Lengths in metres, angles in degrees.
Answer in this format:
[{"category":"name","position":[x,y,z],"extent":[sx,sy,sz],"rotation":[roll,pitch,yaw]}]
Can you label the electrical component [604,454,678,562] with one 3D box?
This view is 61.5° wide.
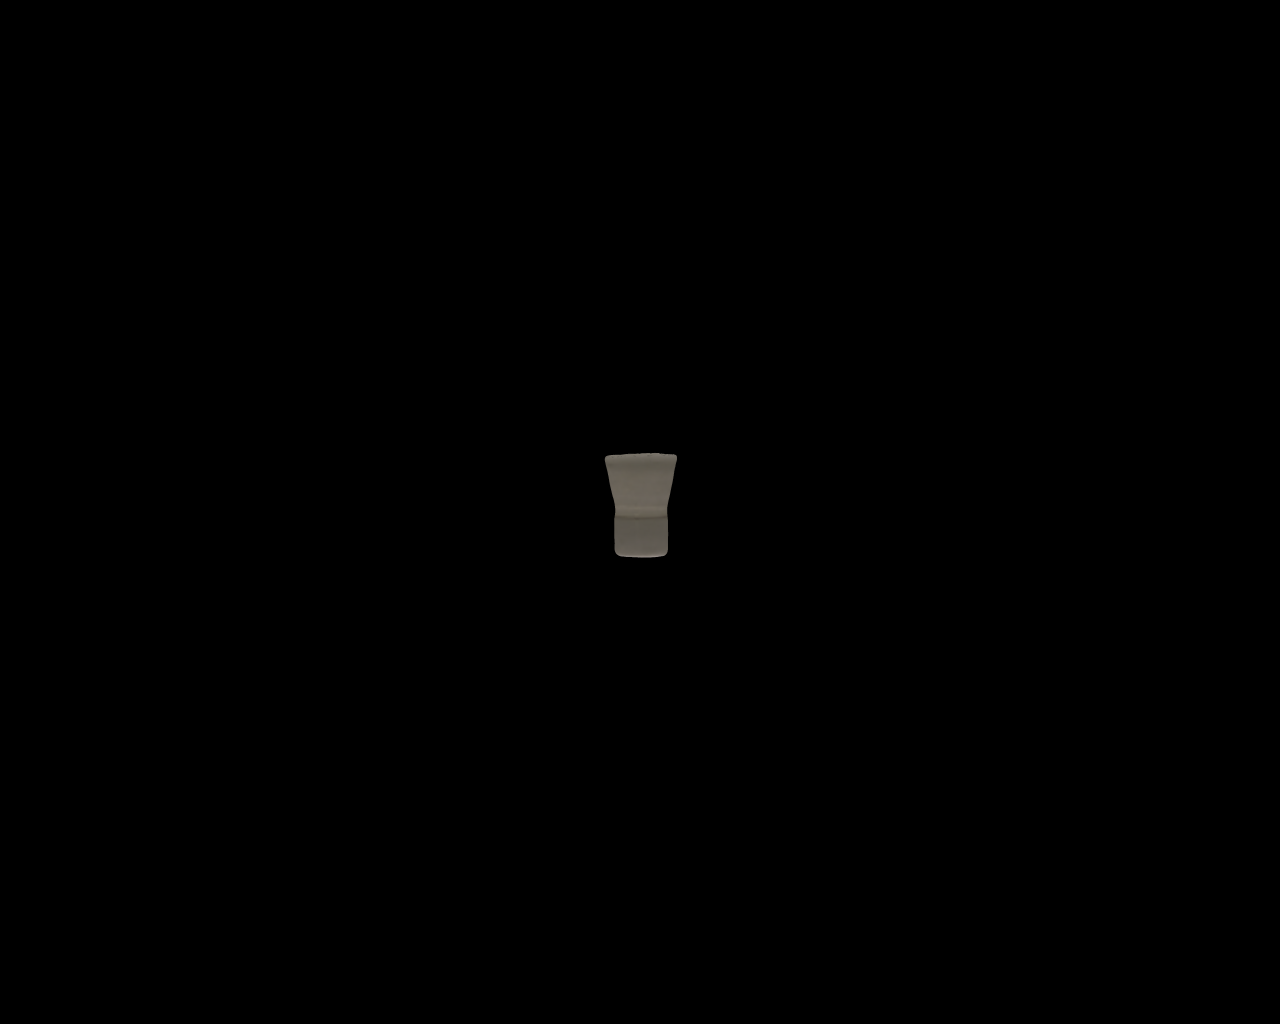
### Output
[{"category":"electrical component","position":[0.001,-0.003,0.650],"extent":[0.044,0.065,0.044],"rotation":[0,4,0]}]
